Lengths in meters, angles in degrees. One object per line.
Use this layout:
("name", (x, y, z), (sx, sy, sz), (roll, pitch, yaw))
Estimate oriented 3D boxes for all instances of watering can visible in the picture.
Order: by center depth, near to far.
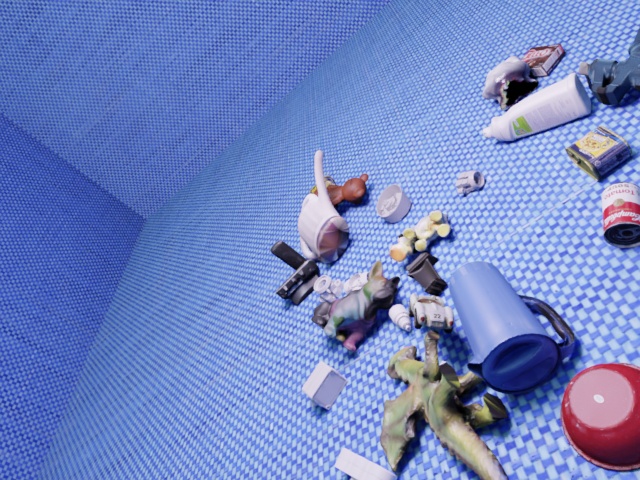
("watering can", (0.005, -0.079, 1.566), (0.228, 0.104, 0.341), (43, 130, 50))

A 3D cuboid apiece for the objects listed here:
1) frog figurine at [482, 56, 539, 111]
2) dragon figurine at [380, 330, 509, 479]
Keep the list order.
("frog figurine", (0.510, -0.454, 1.444), (0.135, 0.122, 0.163), (-56, 33, 30))
("dragon figurine", (0.200, 0.329, 0.930), (0.238, 0.121, 0.420), (-54, 21, 28))
